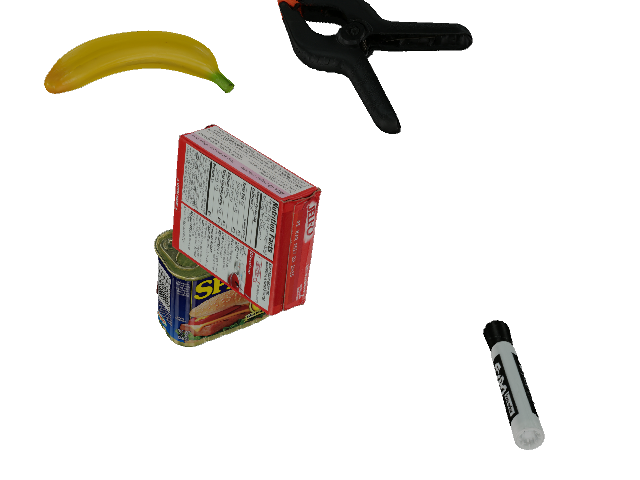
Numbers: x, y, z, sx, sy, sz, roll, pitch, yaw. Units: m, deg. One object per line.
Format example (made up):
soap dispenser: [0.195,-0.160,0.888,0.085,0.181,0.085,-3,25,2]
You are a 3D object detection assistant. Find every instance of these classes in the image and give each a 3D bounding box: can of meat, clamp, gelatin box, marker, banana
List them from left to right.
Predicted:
banana: [-0.181,-0.177,1.054,0.197,0.070,0.037,-7,-39,-30]
can of meat: [-0.082,0.031,0.862,0.101,0.084,0.057,-19,49,-27]
gelatin box: [-0.042,-0.012,0.583,0.089,0.073,0.030,32,39,34]
clamp: [0.042,-0.174,0.920,0.120,0.172,0.039,-40,-24,-21]
marker: [0.128,0.092,0.714,0.020,0.020,0.121,0,31,-2]

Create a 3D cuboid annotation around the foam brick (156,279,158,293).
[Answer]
foam brick: [-0.129,0.033,1.133,0.078,0.051,0.053,15,31,1]
